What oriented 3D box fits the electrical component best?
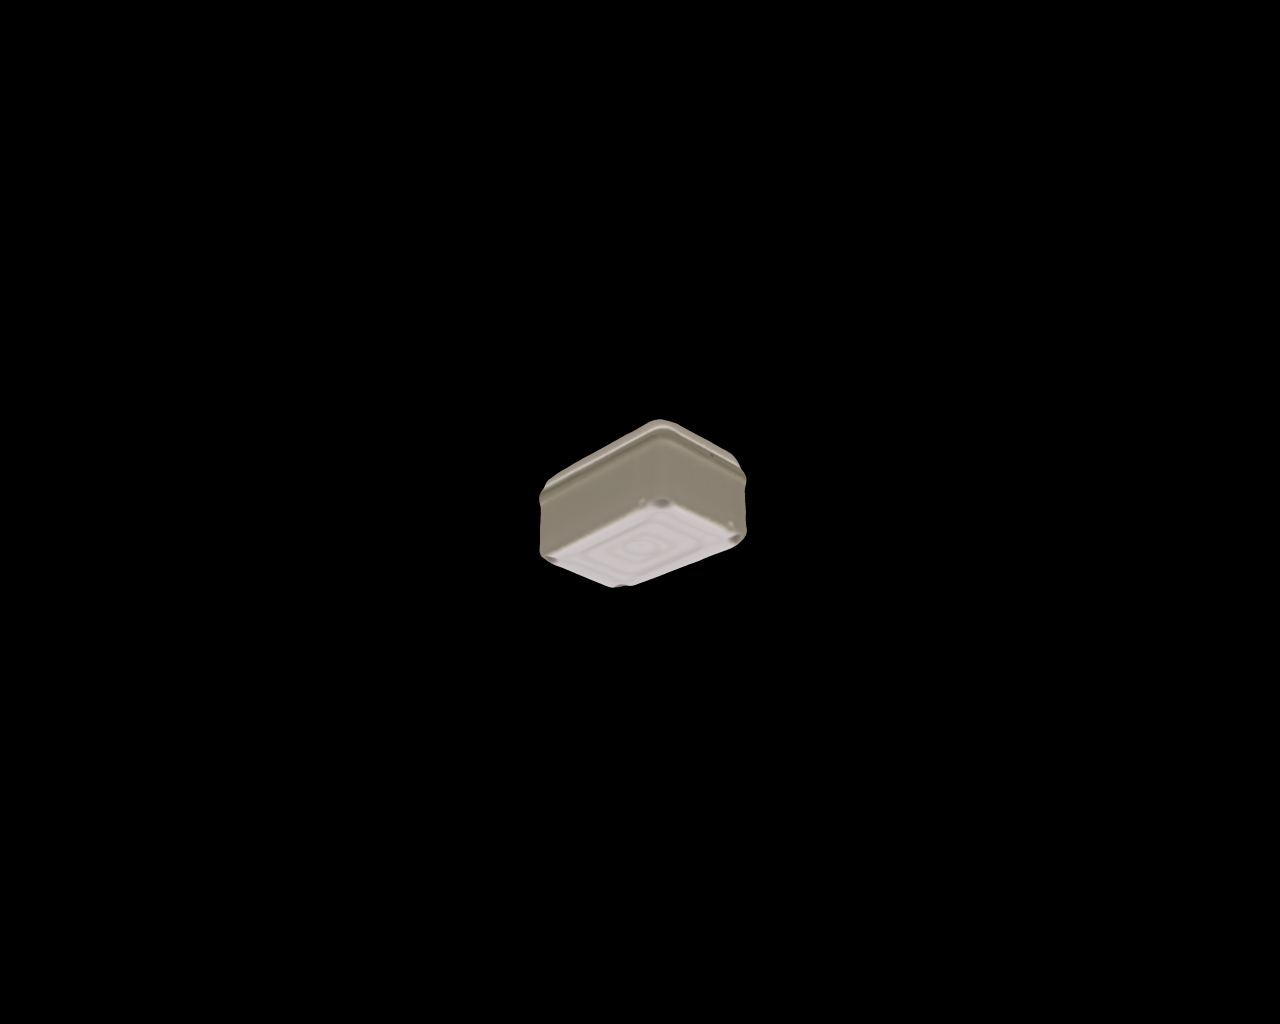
[{"bbox_3d":[0.001,-0.003,0.650,0.113,0.057,0.078,-25,-37,38],"label":"electrical component"}]
